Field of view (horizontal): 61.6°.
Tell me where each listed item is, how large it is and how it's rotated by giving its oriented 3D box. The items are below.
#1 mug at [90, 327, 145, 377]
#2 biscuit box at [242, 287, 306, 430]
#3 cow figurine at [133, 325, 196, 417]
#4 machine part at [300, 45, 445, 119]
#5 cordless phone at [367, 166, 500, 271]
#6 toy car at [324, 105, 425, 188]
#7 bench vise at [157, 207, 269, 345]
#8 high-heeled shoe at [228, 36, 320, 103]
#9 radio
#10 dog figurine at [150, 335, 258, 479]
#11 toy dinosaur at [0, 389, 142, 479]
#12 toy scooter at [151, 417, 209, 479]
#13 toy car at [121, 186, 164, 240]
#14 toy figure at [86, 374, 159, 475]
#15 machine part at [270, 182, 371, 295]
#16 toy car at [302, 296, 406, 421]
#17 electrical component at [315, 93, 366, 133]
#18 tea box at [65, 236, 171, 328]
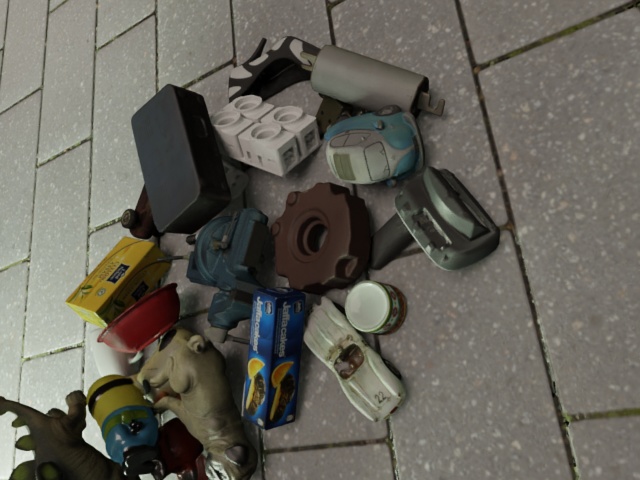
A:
[{"bbox_3d":[-0.371,0.213,1.010,0.110,0.080,0.107,-19,77,18],"label":"mug"},{"bbox_3d":[-0.068,0.172,0.797,0.059,0.063,0.202,12,99,47],"label":"biscuit box"},{"bbox_3d":[-0.282,0.238,0.936,0.127,0.085,0.195,36,93,36],"label":"cow figurine"},{"bbox_3d":[0.075,-0.238,0.825,0.243,0.079,0.079,24,90,16],"label":"machine part"},{"bbox_3d":[0.141,0.001,0.754,0.184,0.088,0.147,-47,58,26],"label":"cordless phone"},{"bbox_3d":[0.065,-0.130,0.793,0.162,0.103,0.109,5,124,36],"label":"toy car"},{"bbox_3d":[-0.166,0.056,0.899,0.241,0.129,0.223,2,85,50],"label":"bench vise"},{"bbox_3d":[-0.070,-0.279,0.957,0.249,0.086,0.145,29,97,38],"label":"high-heeled shoe"},{"bbox_3d":[-0.235,-0.136,0.902,0.131,0.073,0.229,-31,70,33],"label":"radio"},{"bbox_3d":[-0.155,0.258,0.819,0.191,0.121,0.172,35,136,31],"label":"dog figurine"},{"bbox_3d":[-0.335,0.388,0.832,0.471,0.198,0.105,37,108,-7],"label":"toy dinosaur"},{"bbox_3d":[-0.230,0.363,0.837,0.075,0.135,0.184,-40,58,19],"label":"toy scooter"},{"bbox_3d":[-0.318,-0.097,1.053,0.053,0.089,0.202,17,85,36],"label":"toy car"},{"bbox_3d":[-0.300,0.274,0.821,0.082,0.089,0.180,-53,39,6],"label":"toy figure"},{"bbox_3d":[-0.002,-0.003,0.829,0.179,0.056,0.179,-12,71,40],"label":"machine part"},{"bbox_3d":[0.041,0.165,0.770,0.073,0.056,0.202,-50,57,11],"label":"toy car"},{"bbox_3d":[0.033,-0.212,0.893,0.102,0.045,0.078,49,132,35],"label":"electrical component"},{"bbox_3d":[-0.375,0.079,1.007,0.098,0.068,0.169,8,50,33],"label":"tea box"}]
